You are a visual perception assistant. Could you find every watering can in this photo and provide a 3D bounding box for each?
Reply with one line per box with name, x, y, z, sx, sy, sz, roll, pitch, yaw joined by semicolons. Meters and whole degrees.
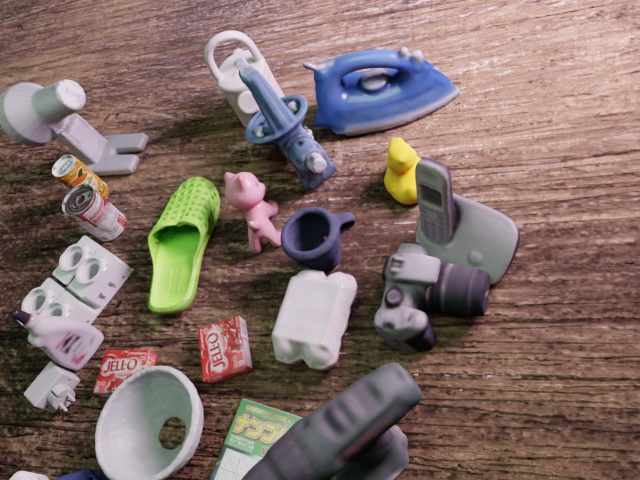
watering can;-0.137;-0.297;1.052;0.101;0.194;0.172;-40;55;-5

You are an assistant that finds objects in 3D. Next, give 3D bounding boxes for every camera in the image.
camera;0.155;0.075;0.781;0.136;0.101;0.143;6;64;24

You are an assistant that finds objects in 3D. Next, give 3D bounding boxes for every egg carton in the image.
egg carton;-0.007;0.114;0.839;0.107;0.070;0.150;5;63;24

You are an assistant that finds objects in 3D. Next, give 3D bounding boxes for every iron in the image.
iron;0.101;-0.276;0.981;0.257;0.142;0.118;-8;59;17

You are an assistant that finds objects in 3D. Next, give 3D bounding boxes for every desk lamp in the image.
desk lamp;-0.491;-0.228;1.136;0.202;0.214;0.118;-1;61;21

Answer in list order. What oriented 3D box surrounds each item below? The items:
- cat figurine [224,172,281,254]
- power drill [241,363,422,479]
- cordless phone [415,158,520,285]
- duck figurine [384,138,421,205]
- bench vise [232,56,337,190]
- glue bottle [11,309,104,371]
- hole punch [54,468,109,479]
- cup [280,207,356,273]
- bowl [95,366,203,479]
cat figurine;-0.117;-0.058;0.952;0.067;0.118;0.127;-22;56;8
power drill;0.028;0.246;0.664;0.230;0.209;0.075;-41;55;-5
cordless phone;0.192;-0.029;0.775;0.147;0.185;0.094;24;72;31
duck figurine;0.134;-0.115;0.909;0.077;0.086;0.104;-18;56;11
bench vise;-0.054;-0.201;0.949;0.206;0.220;0.121;29;75;32
glue bottle;-0.426;0.149;0.916;0.037;0.173;0.078;22;71;30
hole punch;-0.350;0.382;0.801;0.101;0.091;0.108;-30;55;2
cup;0.008;0.003;0.883;0.117;0.095;0.091;-25;55;6
bowl;-0.233;0.274;0.829;0.167;0.075;0.167;-9;58;16
